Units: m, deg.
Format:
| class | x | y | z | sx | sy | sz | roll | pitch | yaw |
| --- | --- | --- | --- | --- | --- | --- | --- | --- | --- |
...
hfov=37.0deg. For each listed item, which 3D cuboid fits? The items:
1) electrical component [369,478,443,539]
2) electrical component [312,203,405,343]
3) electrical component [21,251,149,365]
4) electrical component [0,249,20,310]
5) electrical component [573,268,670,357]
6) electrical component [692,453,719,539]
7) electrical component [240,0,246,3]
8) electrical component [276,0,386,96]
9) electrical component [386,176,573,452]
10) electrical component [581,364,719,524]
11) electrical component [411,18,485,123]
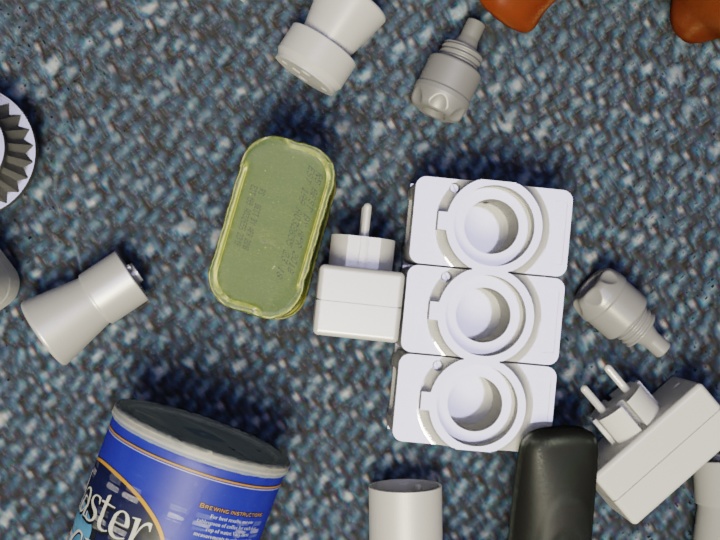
| class | x | y | z | sx | sy | sz | roll | pitch | yaw |
| --- | --- | --- | --- | --- | --- | --- | --- | --- | --- |
| electrical component | 0.027 | 0.167 | 0.632 | 0.043 | 0.043 | 0.081 | -1 | 89 | -3 |
| electrical component | 0.000 | 0.000 | 0.620 | 0.047 | 0.066 | 0.076 | 6 | 89 | -3 |
| electrical component | -0.157 | 0.019 | 0.626 | 0.065 | 0.044 | 0.044 | -34 | 91 | -8 |
| electrical component | -0.246 | 0.017 | 0.611 | 0.095 | 0.059 | 0.053 | -36 | 91 | -3 |
| electrical component | 0.160 | 0.029 | 0.644 | 0.061 | 0.035 | 0.035 | 41 | 88 | -4 |
| electrical component | 0.219 | 0.143 | 0.644 | 0.044 | 0.044 | 0.065 | -2 | 85 | -3 |
| electrical component | -0.073 | -0.203 | 0.604 | 0.062 | 0.096 | 0.061 | 36 | 87 | -2 |
| electrical component | -0.018 | -0.137 | 0.632 | 0.045 | 0.045 | 0.055 | 33 | 88 | -2 |
| electrical component | 0.068 | 0.025 | 0.626 | 0.089 | 0.062 | 0.150 | 6 | 89 | -3 |
| electrical component | 0.163 | 0.091 | 0.637 | 0.083 | 0.047 | 0.075 | -41 | 92 | -3 |
| electrical component | 0.057 | -0.120 | 0.641 | 0.035 | 0.035 | 0.061 | 26 | 86 | -2 |
